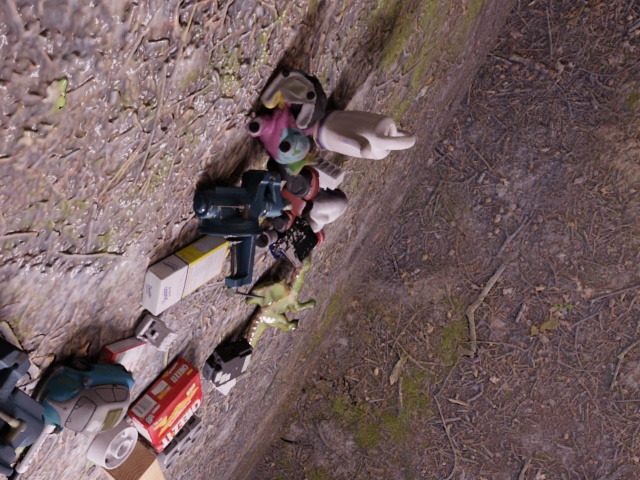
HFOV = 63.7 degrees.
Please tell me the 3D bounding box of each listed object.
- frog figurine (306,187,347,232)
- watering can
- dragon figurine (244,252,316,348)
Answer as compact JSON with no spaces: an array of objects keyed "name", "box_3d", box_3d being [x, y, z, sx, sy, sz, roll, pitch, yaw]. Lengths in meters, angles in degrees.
[{"name":"frog figurine","box_3d":[0.004,-0.071,1.413,0.139,0.123,0.158,-78,-176,-78]},{"name":"watering can","box_3d":[0.084,-0.234,1.154,0.351,0.225,0.102,-28,127,-60]},{"name":"dragon figurine","box_3d":[-0.154,0.192,1.509,0.414,0.124,0.238,-45,144,-12]}]
